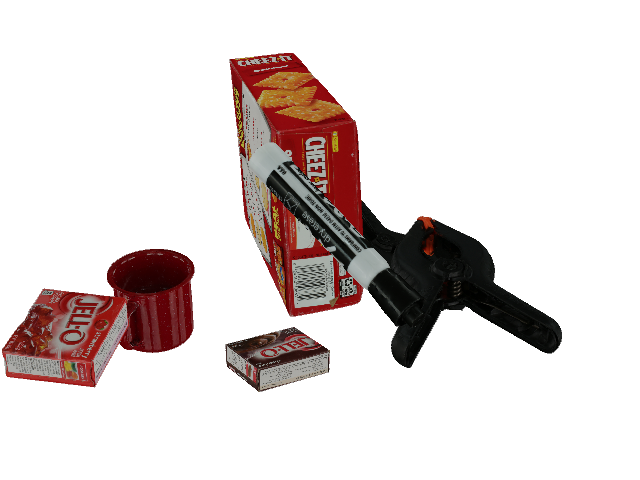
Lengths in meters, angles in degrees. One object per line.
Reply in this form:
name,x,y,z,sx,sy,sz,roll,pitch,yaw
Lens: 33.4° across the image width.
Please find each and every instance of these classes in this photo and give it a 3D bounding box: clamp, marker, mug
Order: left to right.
mug,-0.184,0.073,1.145,0.093,0.081,0.117,9,32,16
marker,0.008,-0.003,0.520,0.121,0.020,0.020,47,23,24
clamp,0.062,0.014,1.247,0.210,0.036,0.164,32,38,23
clamp,0.108,0.036,0.797,0.120,0.039,0.171,5,34,-4

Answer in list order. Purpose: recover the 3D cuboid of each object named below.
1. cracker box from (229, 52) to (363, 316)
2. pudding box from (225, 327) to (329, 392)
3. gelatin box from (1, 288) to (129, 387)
cracker box,-0.023,-0.057,0.931,0.072,0.164,0.214,-9,26,-11
pudding box,-0.057,0.157,1.422,0.113,0.039,0.090,-14,23,-30
gelatin box,-0.200,0.075,0.848,0.073,0.030,0.089,6,32,8
